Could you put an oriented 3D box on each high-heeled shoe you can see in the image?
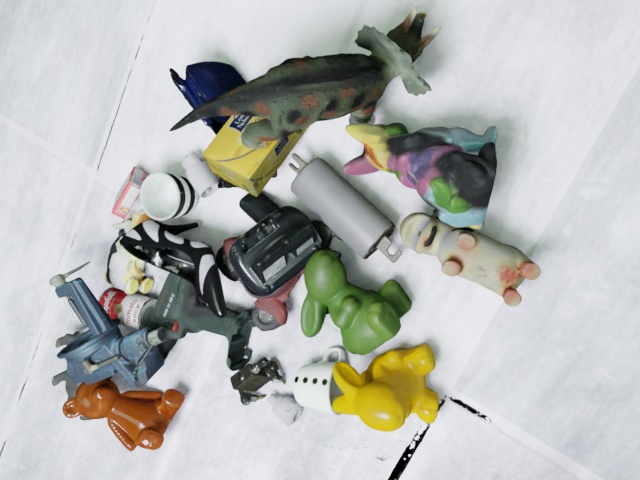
[{"bbox_3d":[-0.254,0.050,0.918,0.086,0.145,0.249,89,157,-46],"label":"high-heeled shoe"}]

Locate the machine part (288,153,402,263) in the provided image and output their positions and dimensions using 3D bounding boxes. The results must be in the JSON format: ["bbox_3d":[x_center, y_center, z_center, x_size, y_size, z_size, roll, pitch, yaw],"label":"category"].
[{"bbox_3d":[0.036,-0.051,0.867,0.243,0.079,0.079,43,108,12],"label":"machine part"}]

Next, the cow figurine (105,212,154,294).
[{"bbox_3d":[-0.370,0.016,1.043,0.098,0.068,0.167,15,99,26],"label":"cow figurine"}]

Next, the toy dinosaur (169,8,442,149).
[{"bbox_3d":[-0.003,-0.215,0.758,0.405,0.192,0.131,-21,85,-20],"label":"toy dinosaur"}]

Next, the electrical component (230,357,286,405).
[{"bbox_3d":[-0.112,0.253,0.962,0.102,0.078,0.045,-37,58,16],"label":"electrical component"}]

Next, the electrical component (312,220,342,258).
[{"bbox_3d":[-0.002,-0.003,0.916,0.094,0.021,0.063,22,102,20],"label":"electrical component"}]

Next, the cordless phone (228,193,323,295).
[{"bbox_3d":[-0.101,-0.011,0.887,0.146,0.088,0.184,-39,54,-18],"label":"cordless phone"}]

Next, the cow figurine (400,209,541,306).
[{"bbox_3d":[0.211,0.013,0.792,0.195,0.127,0.085,24,104,4],"label":"cow figurine"}]

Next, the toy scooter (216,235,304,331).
[{"bbox_3d":[-0.089,0.053,0.928,0.135,0.075,0.184,-36,79,12],"label":"toy scooter"}]

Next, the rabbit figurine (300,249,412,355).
[{"bbox_3d":[0.039,0.092,0.862,0.170,0.121,0.159,47,130,-1],"label":"rabbit figurine"}]

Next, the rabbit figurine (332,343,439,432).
[{"bbox_3d":[0.097,0.228,0.818,0.163,0.173,0.121,5,101,17],"label":"rabbit figurine"}]

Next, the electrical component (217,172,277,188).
[{"bbox_3d":[-0.121,-0.126,0.938,0.119,0.048,0.074,-1,95,21],"label":"electrical component"}]

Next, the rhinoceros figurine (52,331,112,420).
[{"bbox_3d":[-0.485,0.275,1.113,0.112,0.073,0.190,1,93,11],"label":"rhinoceros figurine"}]

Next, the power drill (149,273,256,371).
[{"bbox_3d":[-0.224,0.168,0.996,0.208,0.086,0.231,19,99,27],"label":"power drill"}]

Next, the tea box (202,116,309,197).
[{"bbox_3d":[-0.098,-0.167,0.875,0.098,0.068,0.169,27,74,16],"label":"tea box"}]

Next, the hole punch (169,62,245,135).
[{"bbox_3d":[-0.173,-0.245,0.917,0.092,0.115,0.142,-35,82,13],"label":"hole punch"}]

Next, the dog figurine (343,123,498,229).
[{"bbox_3d":[0.135,-0.106,0.775,0.219,0.191,0.108,9,131,13],"label":"dog figurine"}]

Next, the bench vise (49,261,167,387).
[{"bbox_3d":[-0.393,0.159,0.960,0.224,0.129,0.240,-21,102,32],"label":"bench vise"}]

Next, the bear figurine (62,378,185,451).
[{"bbox_3d":[-0.376,0.313,1.021,0.196,0.120,0.132,33,143,-8],"label":"bear figurine"}]
